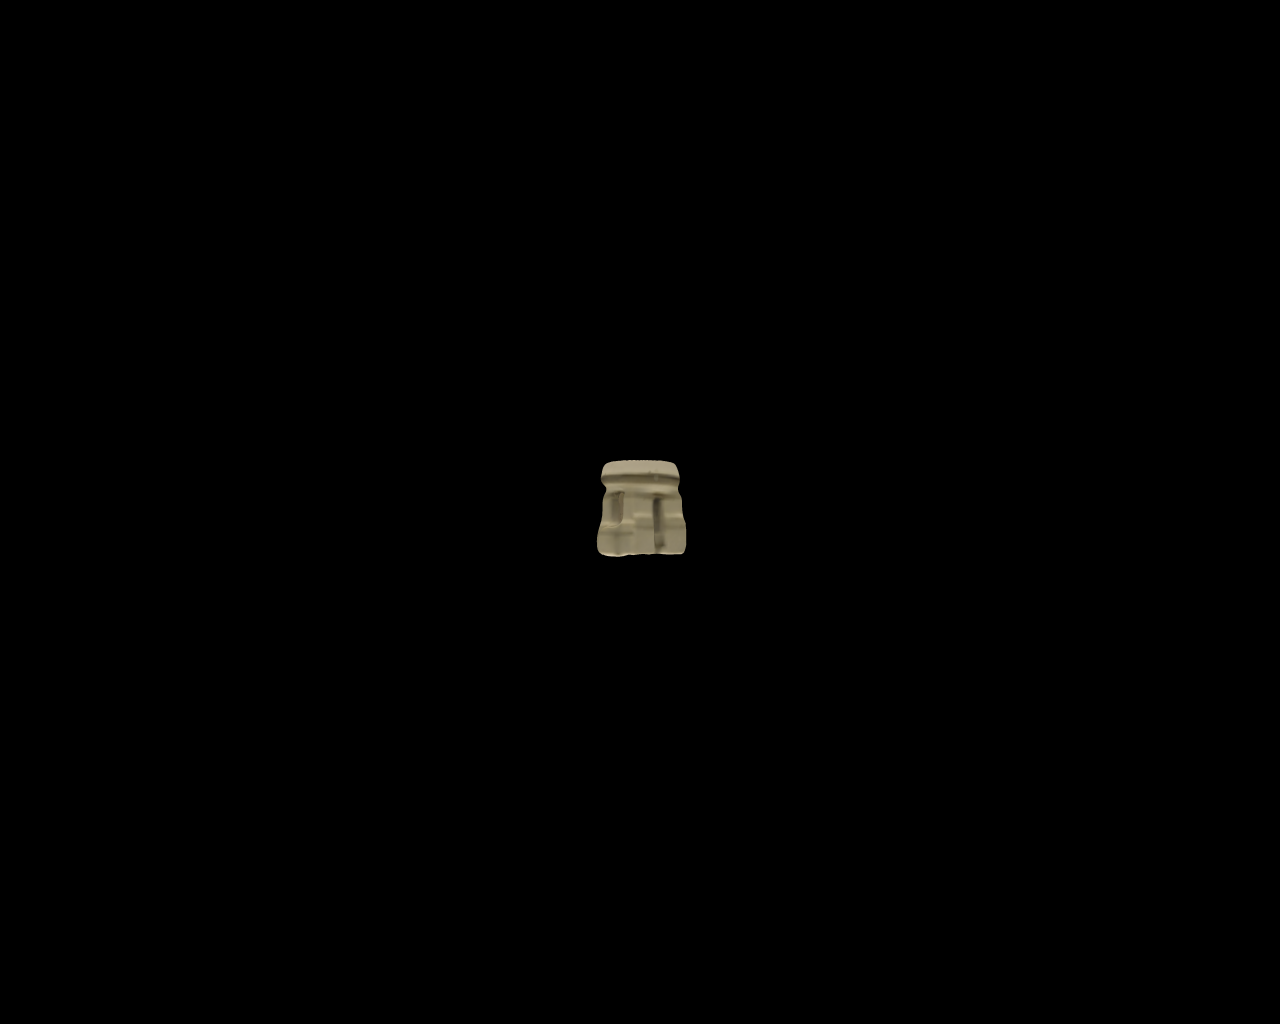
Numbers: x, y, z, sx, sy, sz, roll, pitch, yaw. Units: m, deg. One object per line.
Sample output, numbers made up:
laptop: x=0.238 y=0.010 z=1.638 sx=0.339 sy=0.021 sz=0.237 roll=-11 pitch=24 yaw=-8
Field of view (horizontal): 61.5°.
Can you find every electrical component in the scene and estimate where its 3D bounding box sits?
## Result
electrical component: x=0.001 y=-0.003 z=0.650 sx=0.066 sy=0.055 sz=0.048 roll=2 pitch=-3 yaw=-40
